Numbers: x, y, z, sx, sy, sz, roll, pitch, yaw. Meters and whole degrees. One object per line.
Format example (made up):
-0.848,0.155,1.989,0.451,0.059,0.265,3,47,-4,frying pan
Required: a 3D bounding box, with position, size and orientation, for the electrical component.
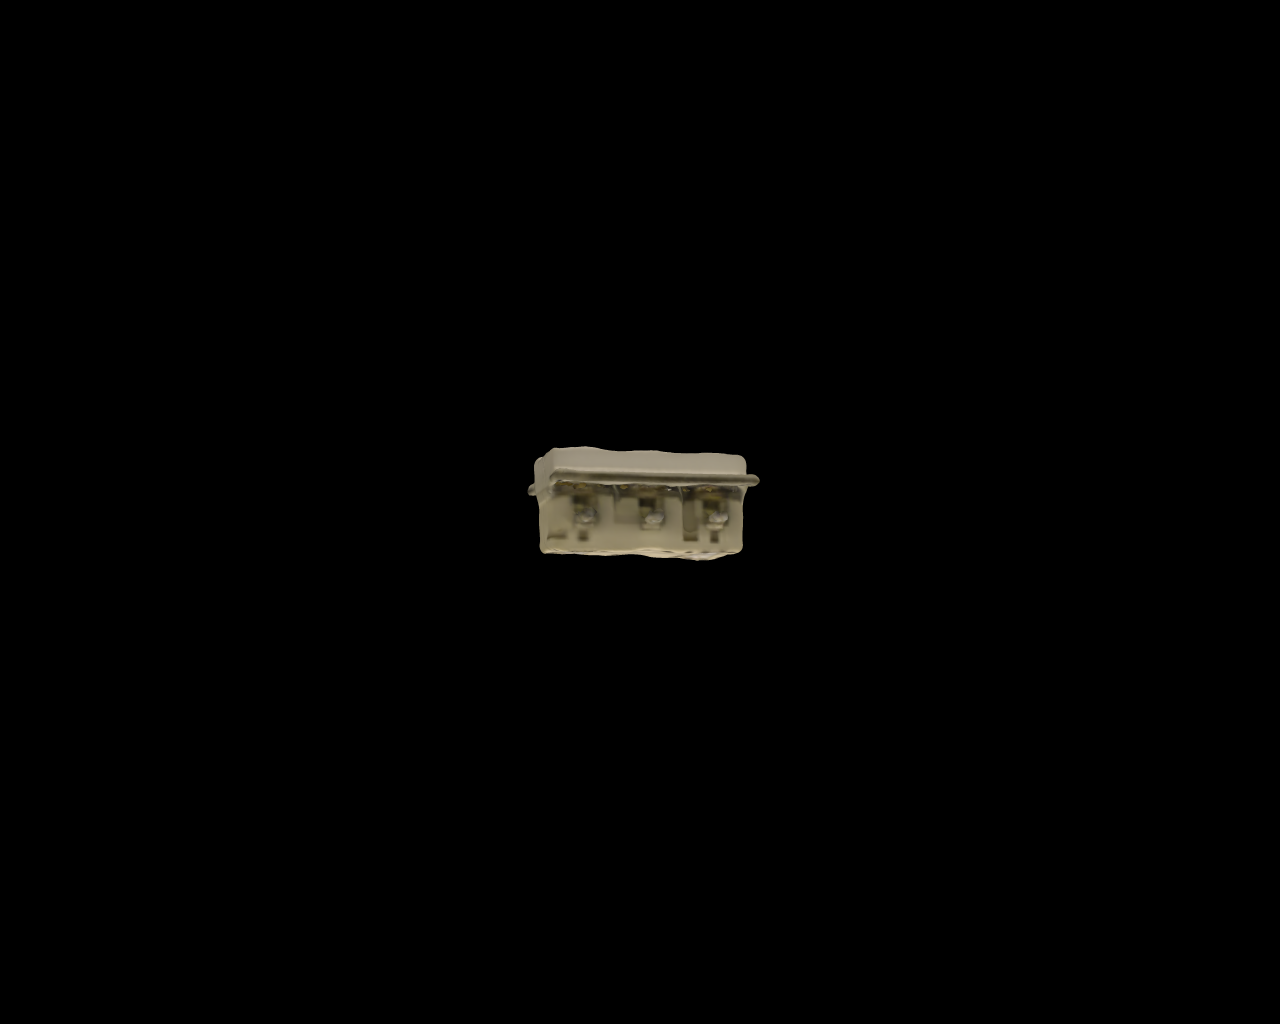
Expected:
0.001,-0.003,0.650,0.121,0.063,0.078,2,-7,-18,electrical component
